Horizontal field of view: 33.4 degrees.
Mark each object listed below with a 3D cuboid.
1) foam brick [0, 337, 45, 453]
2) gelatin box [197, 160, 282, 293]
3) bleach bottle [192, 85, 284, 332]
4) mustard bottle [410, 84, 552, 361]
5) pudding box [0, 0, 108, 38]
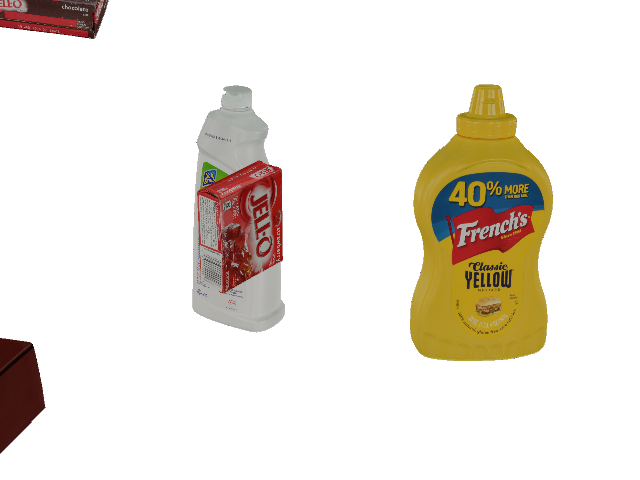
[{"bbox_3d":[-0.223,0.103,0.685,0.053,0.051,0.078,6,29,22],"label":"foam brick"},{"bbox_3d":[-0.064,-0.011,0.868,0.030,0.089,0.073,23,36,34],"label":"gelatin box"},{"bbox_3d":[-0.084,-0.035,1.121,0.103,0.251,0.068,15,25,25],"label":"bleach bottle"},{"bbox_3d":[0.114,-0.013,0.749,0.096,0.192,0.058,-1,16,-4],"label":"mustard bottle"},{"bbox_3d":[-0.229,-0.218,0.918,0.090,0.039,0.113,7,35,-5],"label":"pudding box"}]
